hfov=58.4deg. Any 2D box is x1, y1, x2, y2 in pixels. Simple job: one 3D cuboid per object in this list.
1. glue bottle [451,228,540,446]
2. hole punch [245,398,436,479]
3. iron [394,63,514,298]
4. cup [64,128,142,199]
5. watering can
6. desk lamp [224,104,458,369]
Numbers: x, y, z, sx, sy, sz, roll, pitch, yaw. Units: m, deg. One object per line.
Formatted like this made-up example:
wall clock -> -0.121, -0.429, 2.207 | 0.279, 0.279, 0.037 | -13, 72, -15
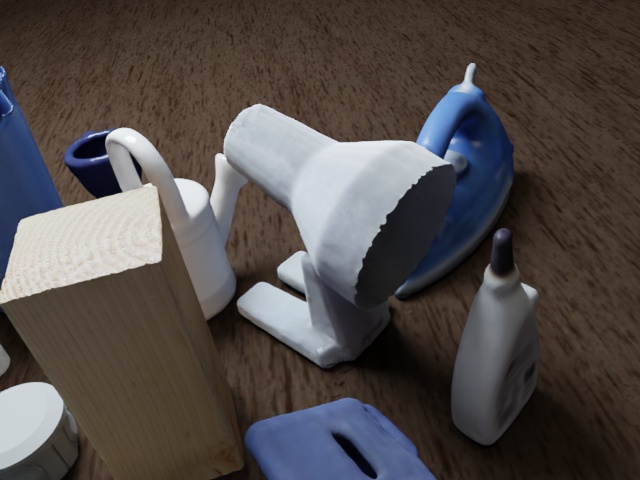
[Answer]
glue bottle -> 0.123, 0.063, 0.392 | 0.078, 0.173, 0.037 | -36, 44, -30
hole punch -> 0.016, 0.152, 0.369 | 0.101, 0.091, 0.108 | -28, 40, -23
iron -> 0.127, -0.073, 0.596 | 0.118, 0.142, 0.259 | 11, 42, 26
cup -> -0.277, -0.089, 0.753 | 0.092, 0.095, 0.117 | -29, 41, -23
watering can -> -0.147, -0.022, 0.551 | 0.100, 0.194, 0.173 | 10, 41, 25
desk lamp -> 0.004, 0.002, 0.467 | 0.202, 0.214, 0.118 | 23, 48, 36
